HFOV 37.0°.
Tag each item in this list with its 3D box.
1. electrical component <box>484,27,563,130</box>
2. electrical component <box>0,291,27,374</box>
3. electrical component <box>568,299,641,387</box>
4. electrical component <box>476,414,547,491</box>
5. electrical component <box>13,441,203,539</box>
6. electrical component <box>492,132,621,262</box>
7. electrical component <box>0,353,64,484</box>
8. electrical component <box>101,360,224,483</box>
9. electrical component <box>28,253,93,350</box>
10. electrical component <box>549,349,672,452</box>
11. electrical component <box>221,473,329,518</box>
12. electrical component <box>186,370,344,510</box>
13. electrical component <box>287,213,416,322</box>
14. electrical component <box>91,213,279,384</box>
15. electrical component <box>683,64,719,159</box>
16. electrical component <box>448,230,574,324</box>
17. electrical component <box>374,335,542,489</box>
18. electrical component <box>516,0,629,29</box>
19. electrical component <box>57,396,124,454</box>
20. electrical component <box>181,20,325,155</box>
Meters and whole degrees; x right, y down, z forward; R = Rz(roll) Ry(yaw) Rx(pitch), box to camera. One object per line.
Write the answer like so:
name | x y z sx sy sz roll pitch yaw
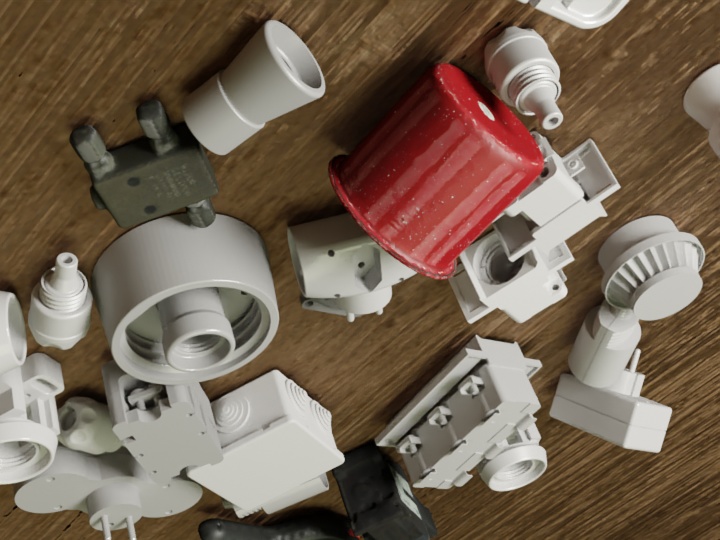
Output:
electrical component | 0.090 -0.099 0.567 0.035 0.061 0.035 -13 143 -10
electrical component | -0.221 0.037 0.605 0.055 0.048 0.066 -8 142 -5
electrical component | 0.191 0.049 0.821 0.043 0.043 0.081 -9 142 -15
electrical component | 0.122 0.148 0.902 0.058 0.057 0.078 -7 142 -18
electrical component | -0.174 0.158 0.757 0.138 0.073 0.052 12 132 -37
electrical component | 0.111 -0.048 0.660 0.081 0.042 0.064 -36 139 19
electrical component | -0.220 0.095 0.669 0.078 0.057 0.058 -28 143 10
electrical component | -0.130 0.091 0.708 0.050 0.055 0.089 -20 144 -2
electrical component | -0.169 0.015 0.610 0.035 0.035 0.061 -2 137 -24
electrical component | 0.208 0.098 0.875 0.047 0.083 0.075 14 93 -38
electrical component | -0.070 0.168 0.845 0.081 0.043 0.043 -23 144 3
electrical component | -0.072 0.124 0.784 0.100 0.048 0.099 -28 143 10
electrical component | 0.000 0.000 0.659 0.077 0.043 0.079 -14 131 -9
electrical component | -0.100 0.025 0.634 0.108 0.060 0.108 -13 143 -10
electrical component | 0.228 -0.092 0.649 0.045 0.055 0.045 -13 143 -10
electrical component | 0.104 0.002 0.721 0.081 0.042 0.064 -33 146 17
electrical component | 0.080 0.114 0.833 0.079 0.063 0.121 12 133 -36
electrical component | 0.083 -0.158 0.490 0.095 0.059 0.053 12 133 -36
electrical component | -0.175 0.108 0.726 0.035 0.035 0.061 -34 145 17
electrical component | -0.056 -0.087 0.531 0.065 0.044 0.044 -32 143 23
